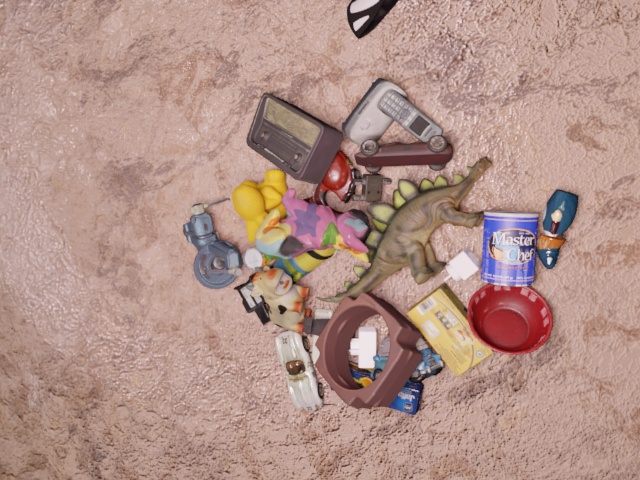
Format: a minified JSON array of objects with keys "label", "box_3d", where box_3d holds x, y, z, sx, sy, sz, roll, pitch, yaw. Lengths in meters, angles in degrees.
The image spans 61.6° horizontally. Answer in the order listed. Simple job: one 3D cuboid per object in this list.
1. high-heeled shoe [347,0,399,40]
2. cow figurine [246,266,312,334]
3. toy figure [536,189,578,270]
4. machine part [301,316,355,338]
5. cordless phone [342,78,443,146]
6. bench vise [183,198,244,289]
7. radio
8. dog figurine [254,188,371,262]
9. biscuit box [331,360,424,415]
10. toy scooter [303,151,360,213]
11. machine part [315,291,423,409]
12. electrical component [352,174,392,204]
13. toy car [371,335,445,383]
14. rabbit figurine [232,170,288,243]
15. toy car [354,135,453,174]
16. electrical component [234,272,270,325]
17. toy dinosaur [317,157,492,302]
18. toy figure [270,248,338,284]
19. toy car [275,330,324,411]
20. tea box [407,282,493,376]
[{"label":"high-heeled shoe","box_3d":[0.172,-0.502,1.108,0.249,0.086,0.145,2,101,24]},{"label":"cow figurine","box_3d":[-0.090,0.128,1.212,0.127,0.085,0.194,11,144,13]},{"label":"toy figure","box_3d":[0.459,-0.019,1.050,0.058,0.064,0.154,37,117,58]},{"label":"machine part","box_3d":[0.025,0.199,1.216,0.084,0.139,0.039,-67,29,18]},{"label":"cordless phone","box_3d":[0.155,-0.239,1.145,0.184,0.089,0.146,37,107,-5]},{"label":"bench vise","box_3d":[-0.243,0.025,1.269,0.241,0.129,0.223,21,115,56]},{"label":"radio","box_3d":[-0.063,-0.223,1.183,0.230,0.073,0.131,39,111,40]},{"label":"dog figurine","box_3d":[-0.002,-0.003,1.118,0.219,0.108,0.191,31,74,16]},{"label":"biscuit box","box_3d":[0.129,0.329,1.213,0.203,0.059,0.062,12,99,19]},{"label":"toy scooter","box_3d":[0.037,-0.100,1.198,0.135,0.075,0.183,31,107,16]},{"label":"machine part","box_3d":[0.098,0.226,1.106,0.201,0.087,0.202,-58,42,8]},{"label":"electrical component","box_3d":[0.113,-0.111,1.169,0.021,0.094,0.063,-150,59,-61]},{"label":"toy car","box_3d":[0.178,0.247,1.143,0.162,0.109,0.103,-20,82,51]},{"label":"rabbit figurine","box_3d":[-0.145,-0.076,1.220,0.122,0.173,0.162,-9,88,18]},{"label":"toy car","box_3d":[0.173,-0.181,1.119,0.202,0.089,0.053,0,72,14]},{"label":"electrical component","box_3d":[-0.148,0.144,1.308,0.075,0.048,0.119,-39,81,20]},{"label":"toy dinosaur","box_3d":[0.182,-0.002,1.142,0.199,0.105,0.471,45,102,21]},{"label":"toy figure","box_3d":[-0.037,0.040,1.233,0.180,0.089,0.082,-33,90,18]},{"label":"toy car","box_3d":[-0.049,0.311,1.282,0.074,0.056,0.201,-18,88,22]},{"label":"tea box","box_3d":[0.277,0.187,1.136,0.098,0.068,0.169,-40,82,22]}]
